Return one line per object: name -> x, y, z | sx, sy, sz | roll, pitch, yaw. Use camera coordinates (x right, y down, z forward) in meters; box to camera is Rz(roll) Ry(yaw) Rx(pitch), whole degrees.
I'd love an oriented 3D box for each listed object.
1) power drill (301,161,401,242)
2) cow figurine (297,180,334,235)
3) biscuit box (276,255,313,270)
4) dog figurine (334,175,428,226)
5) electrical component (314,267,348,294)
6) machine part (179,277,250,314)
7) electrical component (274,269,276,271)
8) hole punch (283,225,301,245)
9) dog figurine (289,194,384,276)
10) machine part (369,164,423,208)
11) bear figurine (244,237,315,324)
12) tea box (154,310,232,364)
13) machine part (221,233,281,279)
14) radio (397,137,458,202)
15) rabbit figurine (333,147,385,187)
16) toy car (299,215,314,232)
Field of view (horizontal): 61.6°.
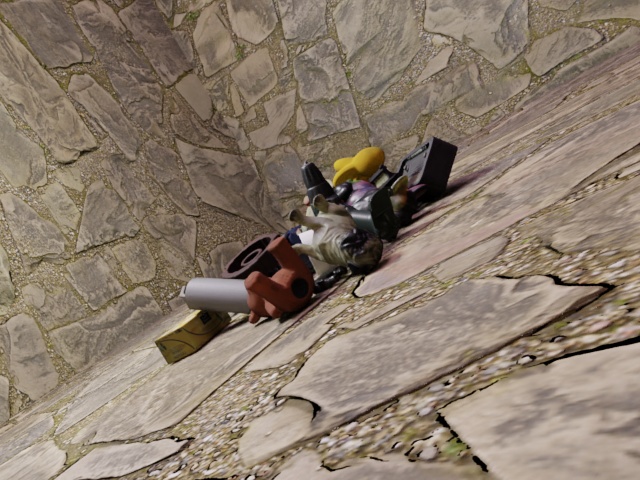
power drill -> 0.061, -0.067, 1.143 | 0.207, 0.231, 0.086 | -3, 24, 43
cow figurine -> 0.012, -0.083, 1.555 | 0.086, 0.195, 0.127 | 1, -17, 37
biscuit box -> -0.016, 0.025, 1.324 | 0.203, 0.062, 0.059 | -36, 7, -6
dog figurine -> 0.138, -0.096, 1.246 | 0.108, 0.191, 0.219 | 20, -42, -39
electrical component -> 0.009, 0.079, 1.028 | 0.094, 0.021, 0.063 | -26, 7, 40
machine part -> -0.216, 0.126, 1.221 | 0.243, 0.079, 0.079 | 1, 17, 21
electrical component -> -0.123, 0.095, 1.500 | 0.134, 0.058, 0.115 | -33, 3, -25
hole punch -> -0.046, 0.012, 1.591 | 0.092, 0.115, 0.142 | -20, 8, 22
dog figurine -> 0.056, -0.003, 1.009 | 0.191, 0.121, 0.172 | 17, 36, 33
machine part -> 0.183, -0.117, 1.303 | 0.039, 0.139, 0.084 | -43, -5, -38
bear figurine -> -0.097, 0.085, 1.012 | 0.196, 0.132, 0.120 | -13, 39, 56
tea box -> -0.296, 0.213, 1.268 | 0.098, 0.068, 0.169 | -28, 4, 26
machine part -> -0.158, 0.055, 1.310 | 0.179, 0.056, 0.179 | -34, 18, 12
radio -> 0.257, -0.168, 1.363 | 0.229, 0.073, 0.131 | 157, 133, -76
rabbit figurine -> 0.115, -0.170, 1.387 | 0.173, 0.162, 0.122 | 97, -179, -49
toy car -> -0.003, -0.004, 1.432 | 0.073, 0.056, 0.201 | -34, -28, -7
